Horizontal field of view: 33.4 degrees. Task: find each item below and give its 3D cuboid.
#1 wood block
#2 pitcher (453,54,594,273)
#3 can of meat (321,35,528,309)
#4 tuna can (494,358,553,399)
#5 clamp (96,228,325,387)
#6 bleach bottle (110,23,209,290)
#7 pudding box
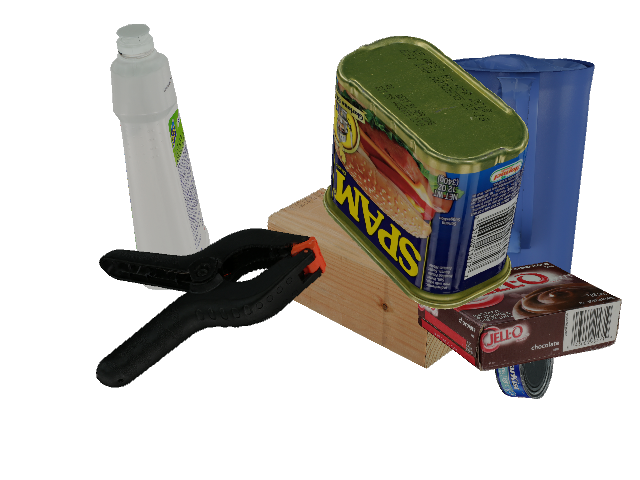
[{"bbox_3d":[0.051,0.033,1.070,0.206,0.091,0.090,25,39,34],"label":"wood block"},{"bbox_3d":[0.176,-0.046,0.976,0.149,0.243,0.145,-11,18,-34],"label":"pitcher"},{"bbox_3d":[0.047,-0.033,0.492,0.057,0.084,0.102,-23,49,-24],"label":"can of meat"},{"bbox_3d":[0.221,0.128,1.161,0.034,0.086,0.085,-1,-1,35],"label":"tuna can"},{"bbox_3d":[-0.082,0.041,0.738,0.172,0.120,0.039,-12,-39,14],"label":"clamp"},{"bbox_3d":[-0.151,-0.080,0.980,0.068,0.251,0.102,-5,35,0],"label":"bleach bottle"},{"bbox_3d":[0.137,0.050,0.746,0.113,0.039,0.090,-6,19,-22],"label":"pudding box"}]
